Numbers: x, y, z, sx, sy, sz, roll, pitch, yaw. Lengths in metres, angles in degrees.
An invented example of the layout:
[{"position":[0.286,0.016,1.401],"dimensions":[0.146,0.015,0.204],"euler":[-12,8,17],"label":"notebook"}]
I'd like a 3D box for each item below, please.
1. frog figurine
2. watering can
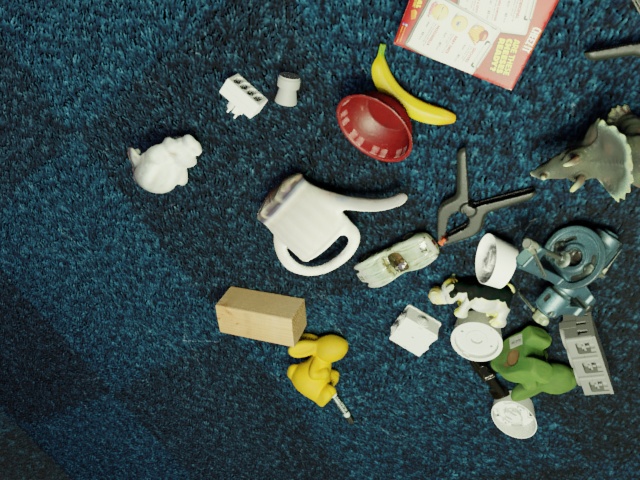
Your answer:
[{"position":[-0.336,-0.170,1.162],"dimensions":[0.159,0.125,0.135],"euler":[-7,150,15],"label":"frog figurine"},{"position":[0.003,-0.055,1.095],"dimensions":[0.223,0.106,0.342],"euler":[43,125,-7],"label":"watering can"}]
